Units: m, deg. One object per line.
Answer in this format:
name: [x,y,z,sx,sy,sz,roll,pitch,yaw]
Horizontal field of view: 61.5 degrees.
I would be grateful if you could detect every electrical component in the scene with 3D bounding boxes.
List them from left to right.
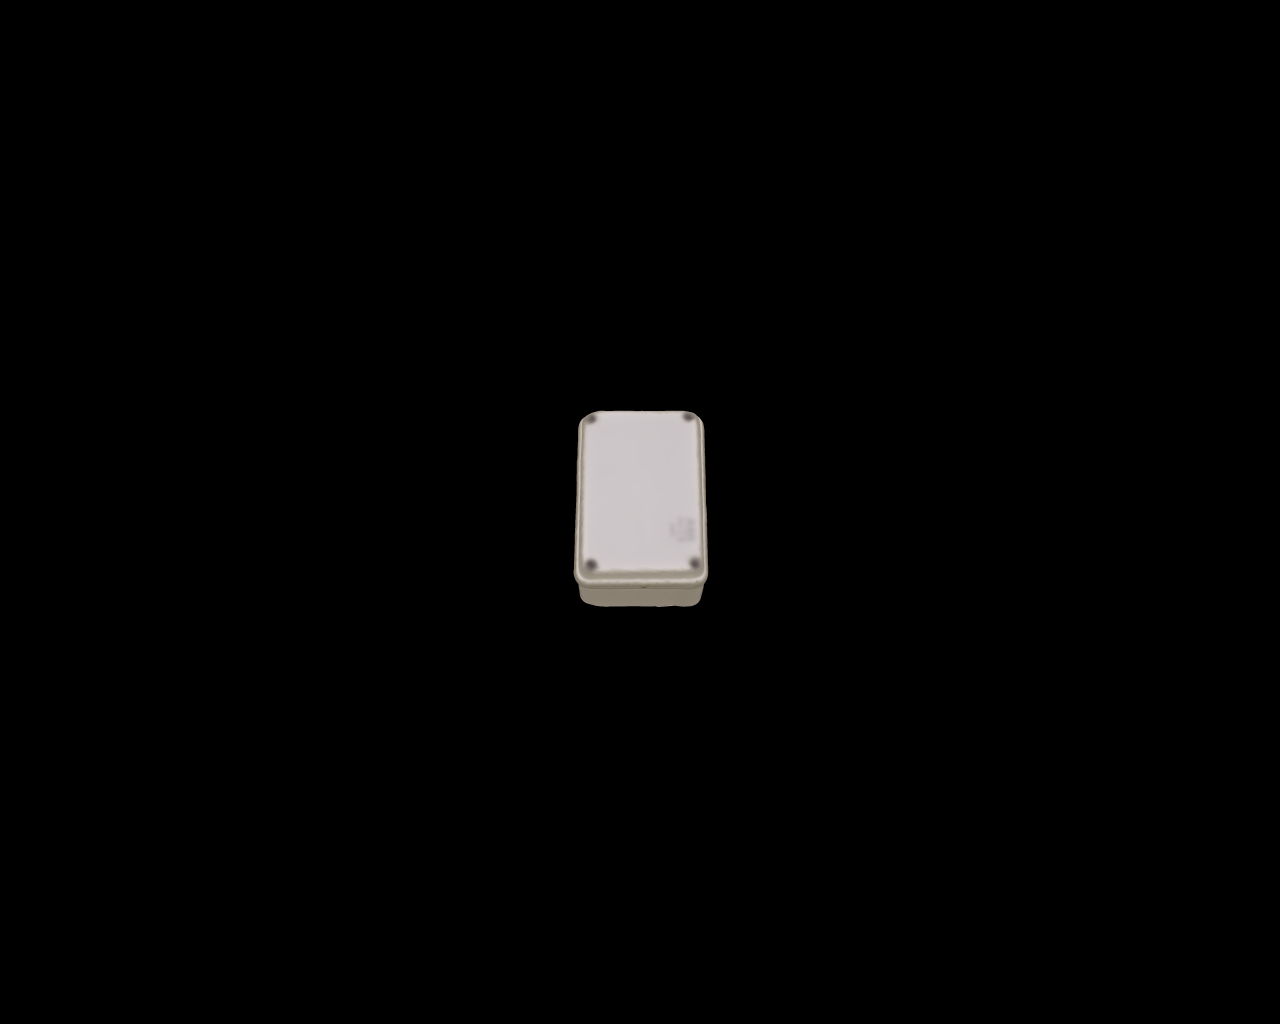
electrical component: [0.001,-0.003,0.650,0.078,0.113,0.057,0,-24,0]
